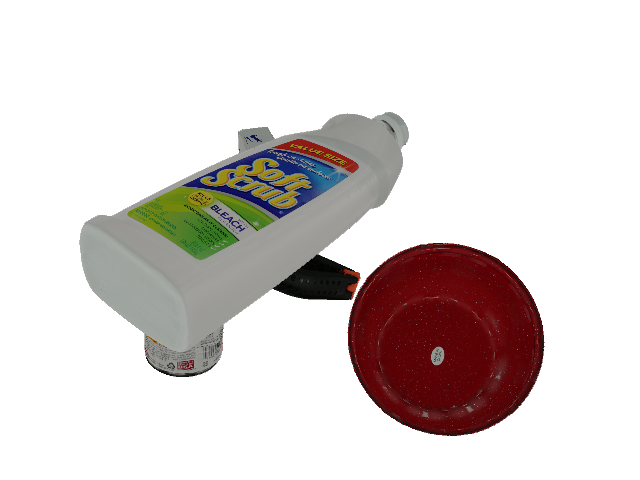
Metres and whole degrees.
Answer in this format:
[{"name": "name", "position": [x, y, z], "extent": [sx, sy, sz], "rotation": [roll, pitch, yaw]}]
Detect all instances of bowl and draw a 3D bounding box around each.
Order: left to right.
[{"name": "bowl", "position": [0.095, 0.085, 0.851], "extent": [0.162, 0.162, 0.055], "rotation": [0, 7, 14]}]

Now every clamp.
[{"name": "clamp", "position": [-0.061, 0.025, 1.077], "extent": [0.210, 0.036, 0.164], "rotation": [17, 19, -7]}]

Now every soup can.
[{"name": "soup can", "position": [-0.113, 0.055, 0.892], "extent": [0.068, 0.102, 0.068], "rotation": [4, 34, -3]}]

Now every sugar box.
[{"name": "sugar box", "position": [-0.074, -0.043, 1.325], "extent": [0.048, 0.176, 0.093], "rotation": [-9, 25, -11]}]

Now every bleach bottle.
[{"name": "bleach bottle", "position": [-0.034, -0.027, 0.723], "extent": [0.103, 0.068, 0.250], "rotation": [32, 49, 27]}]
